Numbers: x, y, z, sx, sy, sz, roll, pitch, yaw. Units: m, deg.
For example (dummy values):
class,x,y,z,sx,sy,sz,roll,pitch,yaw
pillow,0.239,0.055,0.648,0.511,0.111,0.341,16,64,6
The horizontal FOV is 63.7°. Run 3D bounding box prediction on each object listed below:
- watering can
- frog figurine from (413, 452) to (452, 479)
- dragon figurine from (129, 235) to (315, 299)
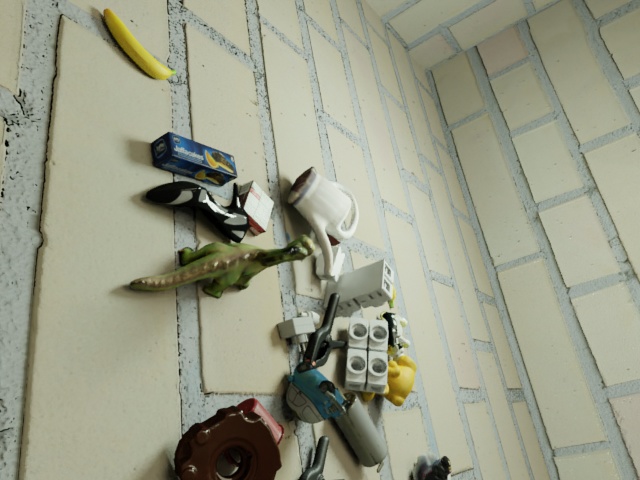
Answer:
class,x,y,z,sx,sy,sz,roll,pitch,yaw
watering can,0.004,-0.072,1.429,0.223,0.102,0.356,38,39,-11
frog figurine,0.319,0.682,1.476,0.156,0.123,0.139,93,-22,-68
dragon figurine,-0.143,0.038,1.018,0.413,0.241,0.122,-16,88,-63
